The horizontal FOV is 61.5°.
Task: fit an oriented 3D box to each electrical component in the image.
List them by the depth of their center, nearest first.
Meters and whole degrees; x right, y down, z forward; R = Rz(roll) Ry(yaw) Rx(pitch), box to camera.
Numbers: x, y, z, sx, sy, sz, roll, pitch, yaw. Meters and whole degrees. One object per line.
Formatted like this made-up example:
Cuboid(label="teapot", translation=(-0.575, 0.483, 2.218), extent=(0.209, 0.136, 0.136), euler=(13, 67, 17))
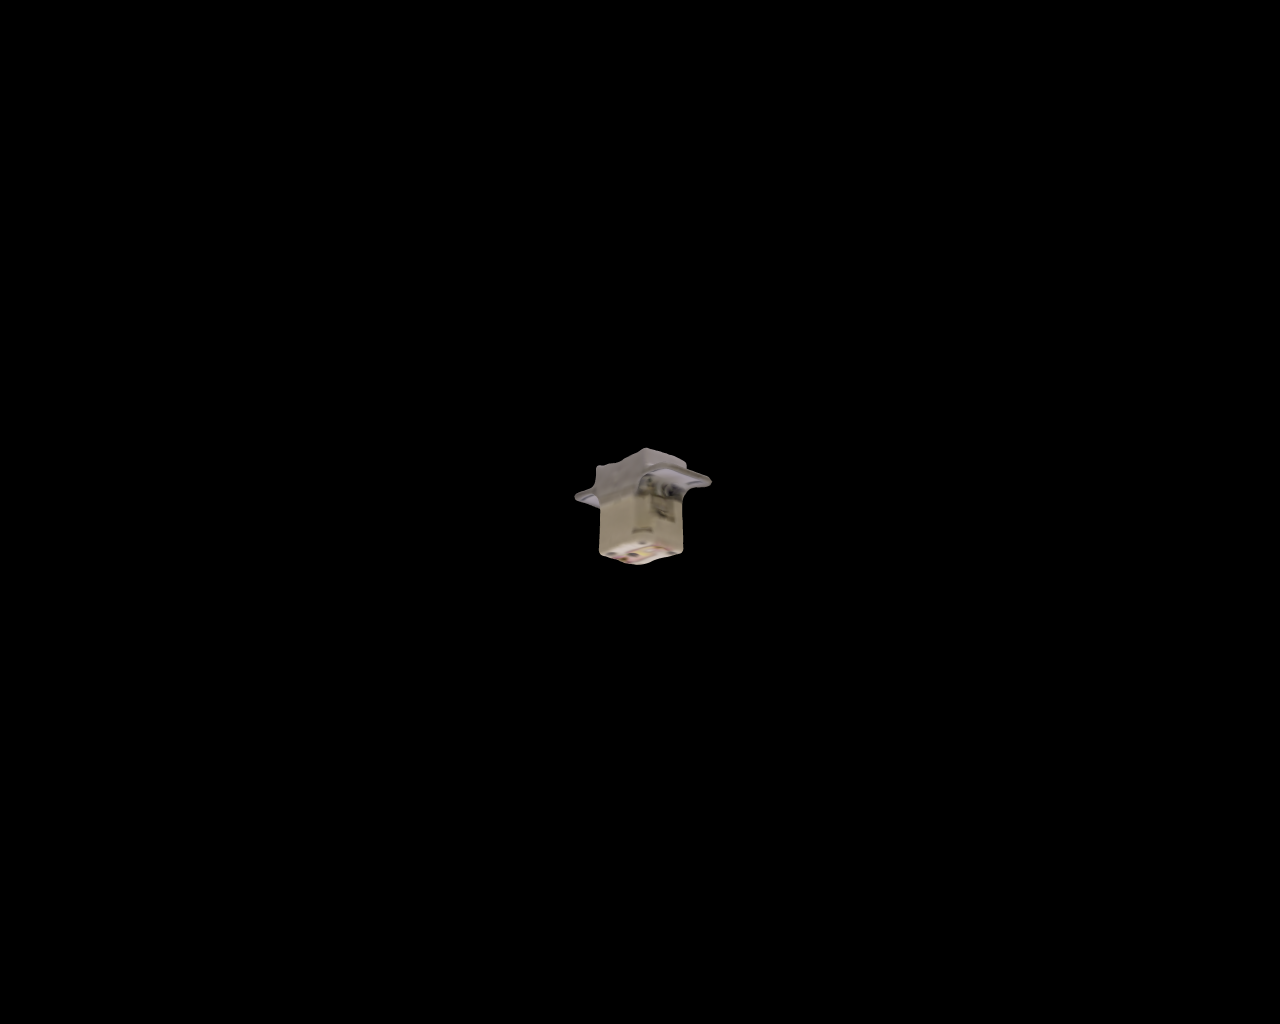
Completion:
Cuboid(label="electrical component", translation=(0.001, -0.003, 0.650), extent=(0.042, 0.064, 0.081), euler=(18, -26, -41))
